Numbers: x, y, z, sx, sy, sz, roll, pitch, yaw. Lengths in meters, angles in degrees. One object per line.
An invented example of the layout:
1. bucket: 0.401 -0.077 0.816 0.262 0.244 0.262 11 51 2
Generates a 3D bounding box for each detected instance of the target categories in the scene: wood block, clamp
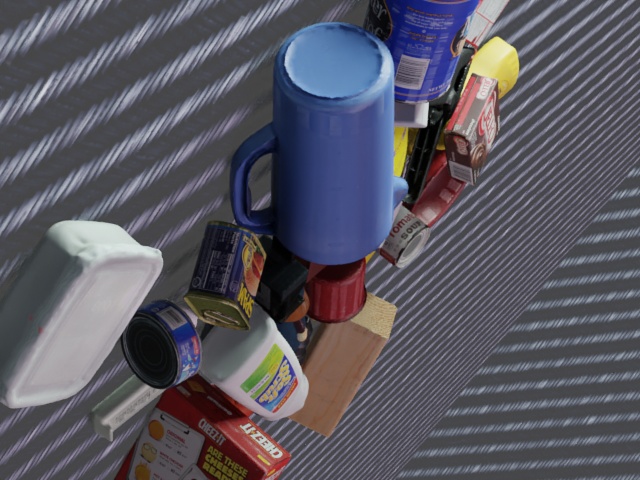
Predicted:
1. wood block: 0.025 0.177 1.573 0.206 0.090 0.090 -62 -178 31
2. clamp: 0.136 -0.152 1.246 0.209 0.036 0.165 -57 159 -43

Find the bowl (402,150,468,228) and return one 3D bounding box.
1. bowl: 0.150 -0.081 1.472 0.162 0.055 0.162 -43 160 -21

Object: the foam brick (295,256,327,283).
1. foam brick: -0.008 0.002 1.269 0.078 0.051 0.053 -39 155 -36

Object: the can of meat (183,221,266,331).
1. can of meat: -0.094 0.037 1.089 0.102 0.057 0.084 71 30 -68

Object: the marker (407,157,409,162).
1. marker: 0.118 -0.109 1.405 0.121 0.020 0.020 -45 160 -17

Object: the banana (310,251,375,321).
1. banana: 0.044 0.033 1.471 0.198 0.037 0.069 -53 161 4

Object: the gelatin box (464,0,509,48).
1. gelatin box: 0.181 -0.268 1.240 0.073 0.030 0.089 -57 160 14

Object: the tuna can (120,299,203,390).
1. tuna can: -0.159 0.105 1.065 0.033 0.086 0.086 -27 150 -47

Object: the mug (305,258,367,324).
1. mug: 0.018 0.037 1.361 0.081 0.093 0.117 92 11 -53

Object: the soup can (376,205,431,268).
1. soup can: 0.081 -0.020 1.357 0.068 0.102 0.068 -43 160 -20

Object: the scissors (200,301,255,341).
1. scissors: -0.110 0.072 1.223 0.096 0.016 0.202 -44 160 -26

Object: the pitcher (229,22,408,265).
1. pitcher: 0.002 -0.089 1.036 0.149 0.145 0.243 -55 161 -28

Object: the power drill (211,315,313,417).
1. power drill: -0.091 0.196 1.433 0.187 0.057 0.185 -27 146 -48

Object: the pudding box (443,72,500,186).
1. pudding box: 0.184 -0.132 1.280 0.090 0.039 0.113 -62 161 -18

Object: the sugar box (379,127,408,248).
1. sugar box: 0.069 -0.081 1.230 0.176 0.048 0.093 84 27 -51

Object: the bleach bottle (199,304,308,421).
1. bleach bottle: -0.064 0.161 1.307 0.102 0.068 0.250 -50 153 -6

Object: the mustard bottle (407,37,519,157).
1. mustard bottle: 0.173 -0.170 1.358 0.191 0.058 0.096 -43 161 -21

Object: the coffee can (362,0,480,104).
1. coffee can: 0.095 -0.216 1.026 0.102 0.103 0.140 -38 157 -34

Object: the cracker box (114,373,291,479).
1. cracker box: -0.155 0.296 1.307 0.214 0.164 0.072 -59 162 23
